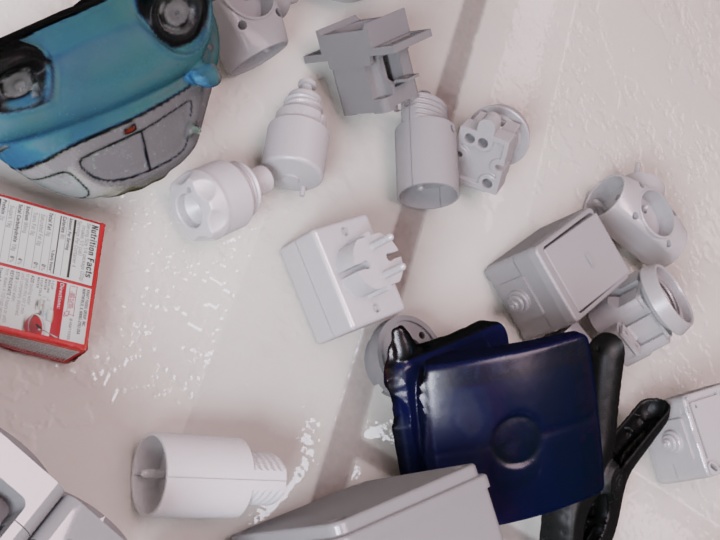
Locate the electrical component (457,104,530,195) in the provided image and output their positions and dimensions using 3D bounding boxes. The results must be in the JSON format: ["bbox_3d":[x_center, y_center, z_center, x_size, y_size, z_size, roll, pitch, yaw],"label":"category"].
[{"bbox_3d":[0.095,-0.090,0.780,0.048,0.066,0.055,21,38,15],"label":"electrical component"}]

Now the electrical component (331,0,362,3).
[{"bbox_3d":[-0.014,-0.239,0.749,0.108,0.060,0.108,15,64,-33],"label":"electrical component"}]

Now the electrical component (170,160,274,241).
[{"bbox_3d":[-0.078,-0.045,0.635,0.062,0.043,0.043,-29,92,-43],"label":"electrical component"}]

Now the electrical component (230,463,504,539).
[{"bbox_3d":[0.003,0.151,0.579,0.109,0.109,0.056,-13,84,-40],"label":"electrical component"}]

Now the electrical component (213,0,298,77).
[{"bbox_3d":[-0.071,-0.174,0.690,0.079,0.044,0.077,-32,93,-42],"label":"electrical component"}]

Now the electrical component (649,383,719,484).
[{"bbox_3d":[0.258,0.124,0.824,0.096,0.061,0.061,-10,79,-33],"label":"electrical component"}]

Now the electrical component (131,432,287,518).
[{"bbox_3d":[-0.076,0.111,0.575,0.081,0.043,0.043,10,67,-35],"label":"electrical component"}]

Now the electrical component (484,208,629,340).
[{"bbox_3d":[0.142,0.004,0.775,0.096,0.061,0.061,-33,94,-41],"label":"electrical component"}]

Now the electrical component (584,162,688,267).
[{"bbox_3d":[0.228,-0.053,0.876,0.077,0.044,0.079,35,55,-22],"label":"electrical component"}]

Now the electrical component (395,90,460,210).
[{"bbox_3d":[0.046,-0.088,0.748,0.043,0.043,0.081,14,64,-34],"label":"electrical component"}]

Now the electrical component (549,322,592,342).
[{"bbox_3d":[0.156,0.064,0.778,0.046,0.040,0.040,53,49,-2],"label":"electrical component"}]

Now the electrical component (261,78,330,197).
[{"bbox_3d":[-0.039,-0.087,0.684,0.040,0.040,0.078,24,59,-29],"label":"electrical component"}]

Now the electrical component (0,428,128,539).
[{"bbox_3d":[-0.176,0.104,0.469,0.150,0.089,0.061,46,51,-15],"label":"electrical component"}]

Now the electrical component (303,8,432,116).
[{"bbox_3d":[0.007,-0.137,0.722,0.042,0.081,0.063,-32,116,-41],"label":"electrical component"}]

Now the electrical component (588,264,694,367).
[{"bbox_3d":[0.211,0.031,0.805,0.058,0.057,0.078,50,29,-13],"label":"electrical component"}]

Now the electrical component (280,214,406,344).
[{"bbox_3d":[0.000,0.000,0.656,0.047,0.077,0.065,-19,85,-41],"label":"electrical component"}]
